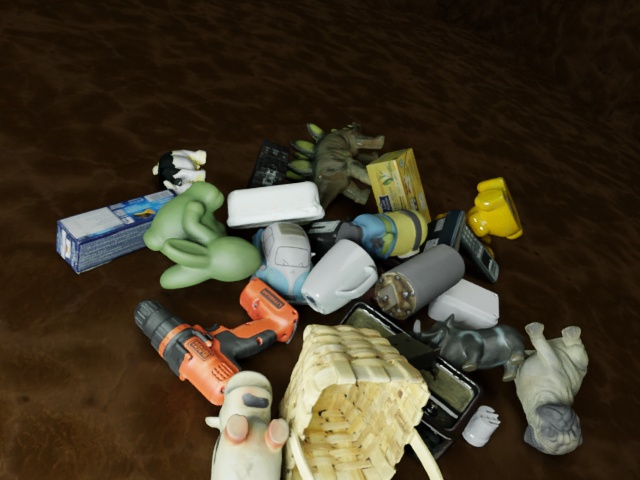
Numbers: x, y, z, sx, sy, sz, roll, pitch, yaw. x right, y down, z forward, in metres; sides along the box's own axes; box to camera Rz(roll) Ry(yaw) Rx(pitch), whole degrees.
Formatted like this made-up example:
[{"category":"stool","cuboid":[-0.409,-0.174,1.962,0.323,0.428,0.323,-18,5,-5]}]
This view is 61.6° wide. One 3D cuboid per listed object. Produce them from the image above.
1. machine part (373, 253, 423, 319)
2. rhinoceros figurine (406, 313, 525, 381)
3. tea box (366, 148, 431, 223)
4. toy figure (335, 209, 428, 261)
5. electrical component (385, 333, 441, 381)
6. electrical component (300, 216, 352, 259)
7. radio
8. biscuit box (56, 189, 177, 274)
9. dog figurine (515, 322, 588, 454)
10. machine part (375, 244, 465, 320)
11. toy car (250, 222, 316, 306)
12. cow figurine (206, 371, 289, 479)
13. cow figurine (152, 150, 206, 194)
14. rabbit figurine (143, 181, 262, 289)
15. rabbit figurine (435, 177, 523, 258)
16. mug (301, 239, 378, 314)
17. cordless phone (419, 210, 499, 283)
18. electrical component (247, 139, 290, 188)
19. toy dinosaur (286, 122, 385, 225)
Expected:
[{"category":"machine part","cuboid":[0.126,0.064,0.967,0.179,0.056,0.179,16,35,-12]},{"category":"rhinoceros figurine","cuboid":[0.221,0.164,0.833,0.190,0.073,0.112,-2,50,2]},{"category":"tea box","cuboid":[0.163,-0.091,1.096,0.068,0.169,0.098,-8,16,34]},{"category":"toy figure","cuboid":[0.114,-0.010,0.924,0.180,0.089,0.082,2,44,-41]},{"category":"electrical component","cuboid":[0.114,0.162,0.717,0.102,0.045,0.078,-11,19,-42]},{"category":"electrical component","cuboid":[-0.002,-0.003,0.965,0.119,0.047,0.075,-8,29,25]},{"category":"radio","cuboid":[0.103,0.196,0.761,0.230,0.073,0.131,34,36,17]},{"category":"biscuit box","cuboid":[-0.299,-0.020,0.834,0.059,0.062,0.202,38,37,22]},{"category":"dog figurine","cuboid":[0.381,0.245,0.851,0.172,0.121,0.191,6,52,-17]},{"category":"machine part","cuboid":[0.166,0.065,0.873,0.079,0.079,0.243,41,36,24]},{"category":"toy car","cuboid":[-0.056,0.025,0.877,0.109,0.102,0.162,9,39,-21]},{"category":"cow figurine","cuboid":[-0.081,0.236,0.584,0.085,0.127,0.195,11,51,-15]},{"category":"cow figurine","cuboid":[-0.254,-0.104,0.966,0.098,0.068,0.167,6,35,-15]},{"category":"rabbit figurine","cuboid":[-0.172,0.003,0.809,0.170,0.121,0.159,30,37,27]},{"category":"rabbit figurine","cuboid":[0.333,-0.037,1.151,0.162,0.173,0.122,60,25,-27]},{"category":"mug","cuboid":[0.032,0.066,0.820,0.107,0.080,0.110,-43,36,-20]},{"category":"cordless phone","cuboid":[0.287,0.045,1.069,0.184,0.089,0.146,43,48,-19]},{"category":"electrical component","cuboid":[-0.103,-0.122,1.034,0.058,0.114,0.134,19,35,-14]},{"category":"toy dinosaur","cuboid":[0.022,-0.148,1.156,0.199,0.105,0.471,16,40,3]}]
